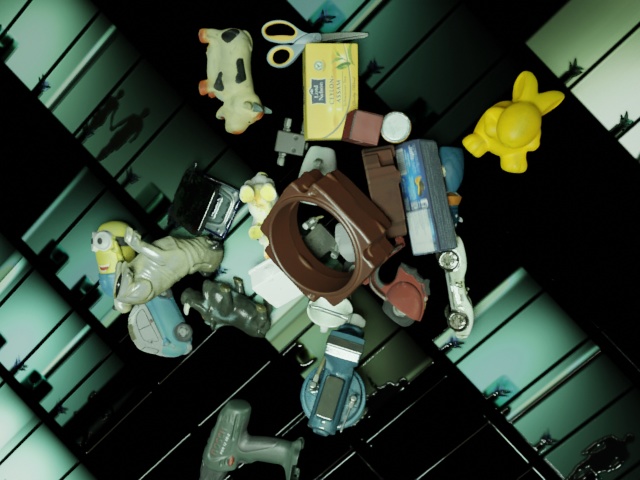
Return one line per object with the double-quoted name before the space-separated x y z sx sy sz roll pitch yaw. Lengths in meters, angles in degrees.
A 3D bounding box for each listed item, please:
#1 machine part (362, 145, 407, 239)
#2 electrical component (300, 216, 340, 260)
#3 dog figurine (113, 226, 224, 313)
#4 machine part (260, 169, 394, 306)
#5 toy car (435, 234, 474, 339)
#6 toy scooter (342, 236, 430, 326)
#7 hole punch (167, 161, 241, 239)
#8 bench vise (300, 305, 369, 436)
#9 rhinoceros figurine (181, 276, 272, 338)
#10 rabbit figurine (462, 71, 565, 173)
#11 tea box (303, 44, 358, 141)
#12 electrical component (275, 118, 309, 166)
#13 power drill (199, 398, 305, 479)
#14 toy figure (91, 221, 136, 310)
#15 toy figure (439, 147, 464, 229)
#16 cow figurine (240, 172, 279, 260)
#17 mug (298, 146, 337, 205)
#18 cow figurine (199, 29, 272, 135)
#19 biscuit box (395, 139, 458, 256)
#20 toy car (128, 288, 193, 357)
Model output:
"machine part" 0.116 -0.086 0.961 0.056 0.179 0.179 -11 96 6
"electrical component" -0.002 -0.002 1.049 0.078 0.045 0.102 -37 91 10
"dog figurine" -0.287 0.065 1.037 0.190 0.121 0.172 15 100 -30
"machine part" 0.007 -0.002 0.915 0.201 0.087 0.201 45 132 5
"toy car" 0.255 0.086 1.008 0.056 0.073 0.201 -9 96 9
"toy scooter" 0.144 0.067 1.025 0.184 0.075 0.135 40 100 6
"hole punch" -0.226 -0.071 1.062 0.116 0.092 0.142 33 105 33
"bench vise" 0.032 0.255 1.005 0.129 0.240 0.223 5 66 5
"rhinoceros figurine" -0.186 0.135 1.085 0.190 0.073 0.112 21 110 3
"rabbit figurine" 0.338 -0.193 0.912 0.122 0.173 0.162 38 105 6
"tea box" 0.019 -0.269 0.991 0.098 0.068 0.169 -3 99 -7
"electrical component" -0.053 -0.187 1.045 0.063 0.021 0.094 13 99 6
"power drill" -0.142 0.457 1.118 0.207 0.086 0.231 13 96 14
"toy figure" -0.412 0.050 1.099 0.082 0.089 0.180 -8 104 14
"toy figure" 0.238 -0.094 0.995 0.064 0.058 0.154 2 95 -15
"cow figurine" -0.103 -0.043 1.044 0.068 0.098 0.167 -9 115 4
"mug" -0.006 -0.123 1.008 0.081 0.109 0.107 7 85 12
"cow figurine" -0.160 -0.299 1.018 0.127 0.085 0.194 2 97 14
"biscuit box" 0.187 -0.077 0.955 0.059 0.063 0.202 -14 84 46
"toy car" -0.328 0.170 1.074 0.103 0.109 0.161 -26 90 -33
